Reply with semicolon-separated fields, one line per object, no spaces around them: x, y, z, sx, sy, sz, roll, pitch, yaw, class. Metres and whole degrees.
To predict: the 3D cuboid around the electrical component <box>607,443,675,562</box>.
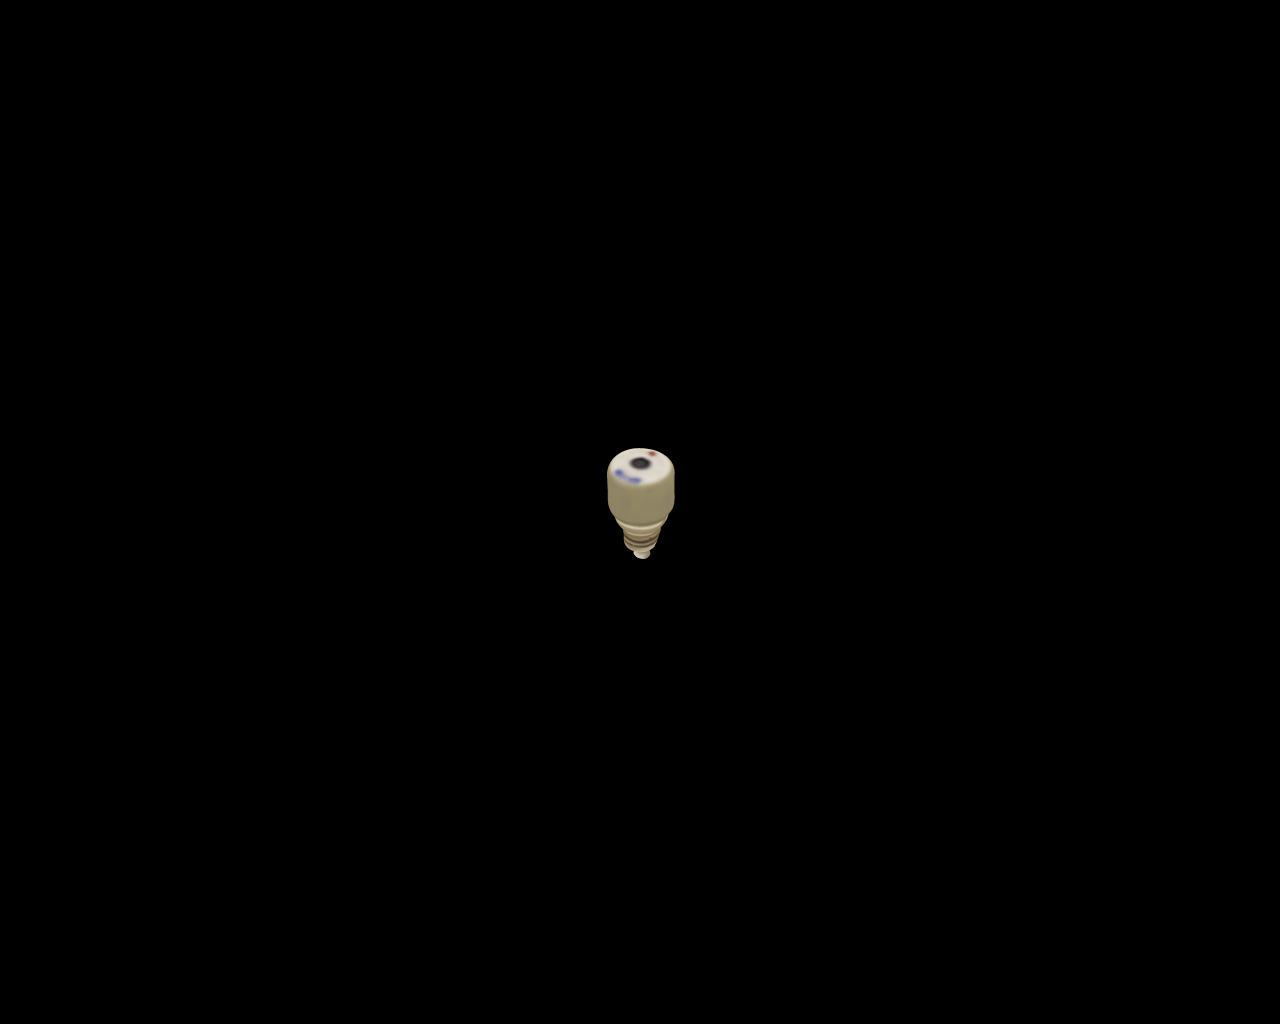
0.001;-0.003;0.650;0.040;0.078;0.040;0;39;0;electrical component
